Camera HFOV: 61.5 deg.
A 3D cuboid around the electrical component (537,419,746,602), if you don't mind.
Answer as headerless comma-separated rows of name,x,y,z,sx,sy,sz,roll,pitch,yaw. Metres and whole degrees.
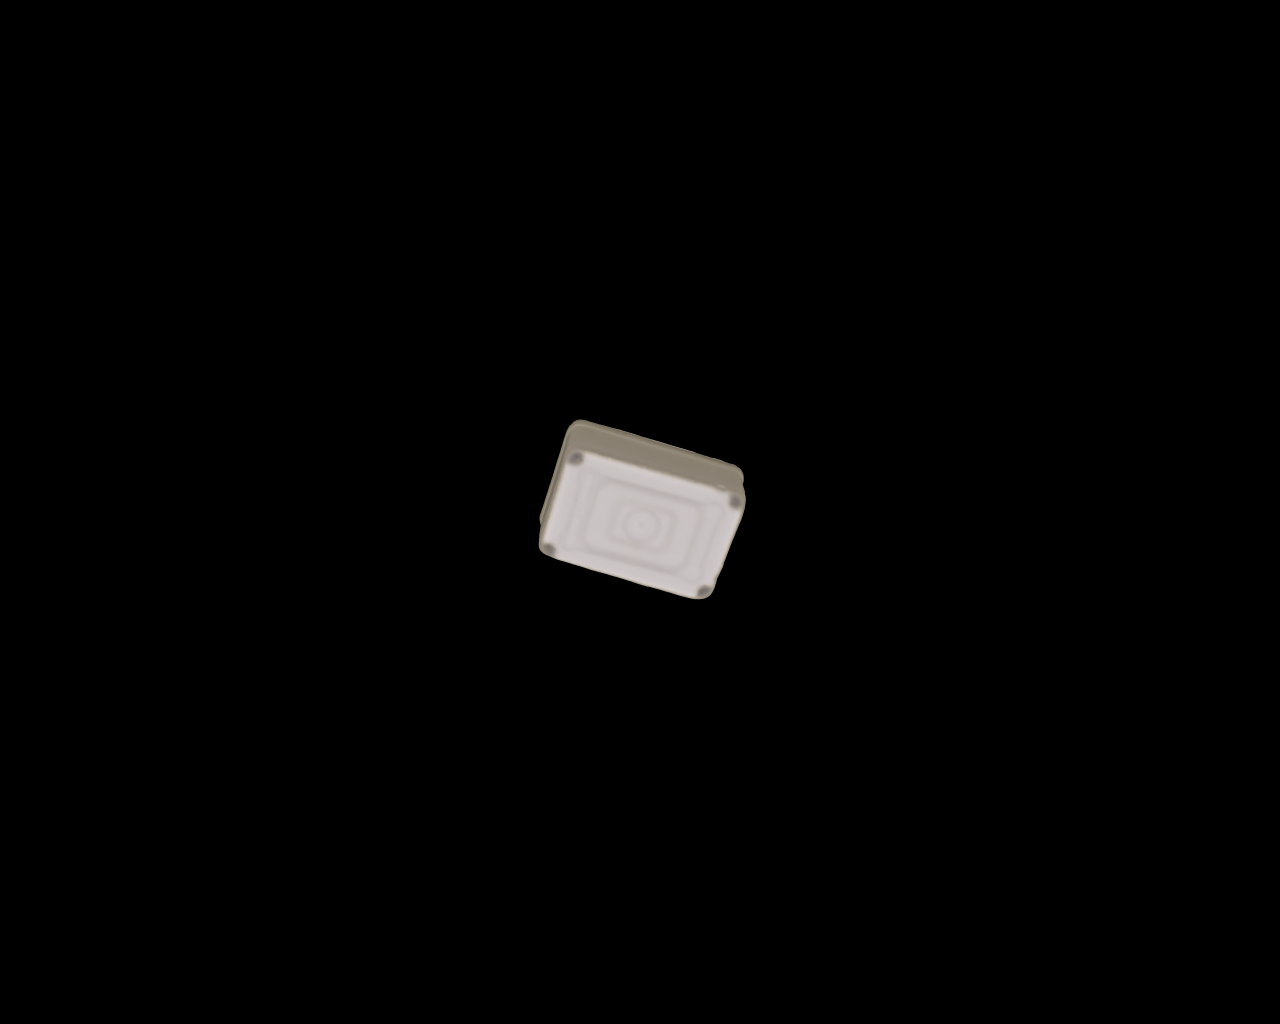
electrical component,0.001,-0.003,0.650,0.113,0.078,0.057,17,22,-7
